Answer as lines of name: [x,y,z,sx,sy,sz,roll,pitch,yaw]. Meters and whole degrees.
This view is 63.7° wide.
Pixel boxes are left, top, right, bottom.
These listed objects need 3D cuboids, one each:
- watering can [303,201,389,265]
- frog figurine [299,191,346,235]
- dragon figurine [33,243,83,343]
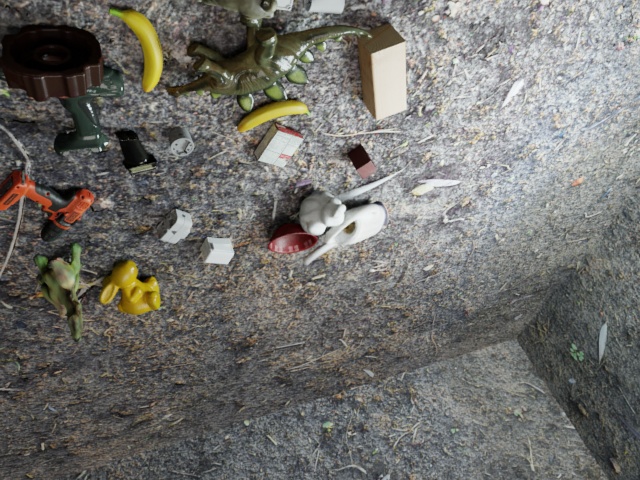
watering can: [0.091,-0.028,1.699,0.226,0.105,0.341,-16,161,-42]
frog figurine: [0.005,-0.078,1.550,0.122,0.160,0.138,30,86,-16]
dragon figurine: [-0.686,0.168,1.385,0.123,0.247,0.400,-10,140,-27]
